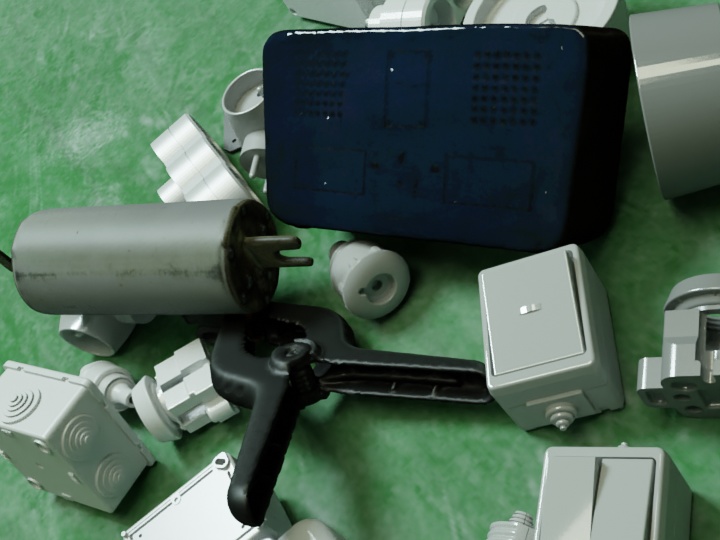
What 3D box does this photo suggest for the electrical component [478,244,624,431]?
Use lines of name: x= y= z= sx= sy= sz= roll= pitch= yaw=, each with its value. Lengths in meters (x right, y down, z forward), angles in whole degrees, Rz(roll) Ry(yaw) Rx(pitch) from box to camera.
electrical component: x=0.104 y=0.041 z=0.593 sx=0.062 sy=0.061 sz=0.096 roll=-17 pitch=50 yaw=22

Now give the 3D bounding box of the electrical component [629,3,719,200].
electrical component: x=0.194 y=-0.098 z=0.609 sx=0.060 sy=0.108 sz=0.108 roll=-10 pitch=53 yaw=19

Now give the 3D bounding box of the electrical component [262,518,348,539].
electrical component: x=-0.039 y=0.185 z=0.582 sx=0.095 sy=0.059 sz=0.053 roll=-43 pitch=46 yaw=-1

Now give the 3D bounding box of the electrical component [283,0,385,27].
electrical component: x=-0.021 y=-0.244 z=0.871 sx=0.113 sy=0.078 sz=0.057 roll=24 pitch=70 yaw=42

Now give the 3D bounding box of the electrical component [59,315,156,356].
electrical component: x=-0.176 y=0.021 z=0.801 sx=0.079 sy=0.044 sz=0.077 roll=0 pitch=58 yaw=33

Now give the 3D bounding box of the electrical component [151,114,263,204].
electrical component: x=-0.129 y=-0.059 z=0.820 sx=0.074 sy=0.052 sz=0.138 roll=-41 pitch=42 yaw=2

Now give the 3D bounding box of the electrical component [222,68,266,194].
electrical component: x=-0.067 y=-0.093 z=0.791 sx=0.044 sy=0.077 sz=0.079 roll=-8 pitch=54 yaw=28

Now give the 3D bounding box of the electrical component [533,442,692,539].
electrical component: x=0.121 y=0.125 z=0.521 sx=0.062 sy=0.061 sz=0.096 roll=-5 pitch=56 yaw=30

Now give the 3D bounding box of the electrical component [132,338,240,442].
electrical component: x=-0.118 y=0.083 z=0.718 sx=0.055 sy=0.048 sz=0.066 roll=-30 pitch=46 yaw=1

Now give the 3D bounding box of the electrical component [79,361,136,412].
electrical component: x=-0.173 y=0.084 z=0.753 sx=0.061 sy=0.035 sz=0.035 roll=11 pitch=64 yaw=51

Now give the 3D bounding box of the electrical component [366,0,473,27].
electrical component: x=0.031 y=-0.182 z=0.810 sx=0.074 sy=0.052 sz=0.138 roll=6 pitch=62 yaw=36

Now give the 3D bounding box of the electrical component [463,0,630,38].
electrical component: x=0.130 y=-0.154 z=0.720 sx=0.108 sy=0.060 sz=0.108 roll=-17 pitch=51 yaw=22

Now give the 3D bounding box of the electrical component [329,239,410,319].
electrical component: x=0.000 y=0.000 z=0.704 sx=0.048 sy=0.048 sz=0.062 roll=-44 pitch=36 yaw=-3

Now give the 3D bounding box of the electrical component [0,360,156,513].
electrical component: x=-0.199 y=0.111 z=0.713 sx=0.100 sy=0.099 sz=0.048 roll=6 pitch=49 yaw=36

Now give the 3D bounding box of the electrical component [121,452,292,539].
electrical component: x=-0.088 y=0.166 z=0.626 sx=0.096 sy=0.061 sz=0.061 roll=-39 pitch=46 yaw=3

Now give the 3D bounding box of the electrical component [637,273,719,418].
electrical component: x=0.184 y=0.038 z=0.547 sx=0.078 sy=0.058 sz=0.057 roll=-5 pitch=58 yaw=30

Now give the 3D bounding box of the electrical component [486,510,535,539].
electrical component: x=0.071 y=0.160 z=0.540 sx=0.043 sy=0.043 sz=0.081 roll=5 pitch=61 yaw=35
